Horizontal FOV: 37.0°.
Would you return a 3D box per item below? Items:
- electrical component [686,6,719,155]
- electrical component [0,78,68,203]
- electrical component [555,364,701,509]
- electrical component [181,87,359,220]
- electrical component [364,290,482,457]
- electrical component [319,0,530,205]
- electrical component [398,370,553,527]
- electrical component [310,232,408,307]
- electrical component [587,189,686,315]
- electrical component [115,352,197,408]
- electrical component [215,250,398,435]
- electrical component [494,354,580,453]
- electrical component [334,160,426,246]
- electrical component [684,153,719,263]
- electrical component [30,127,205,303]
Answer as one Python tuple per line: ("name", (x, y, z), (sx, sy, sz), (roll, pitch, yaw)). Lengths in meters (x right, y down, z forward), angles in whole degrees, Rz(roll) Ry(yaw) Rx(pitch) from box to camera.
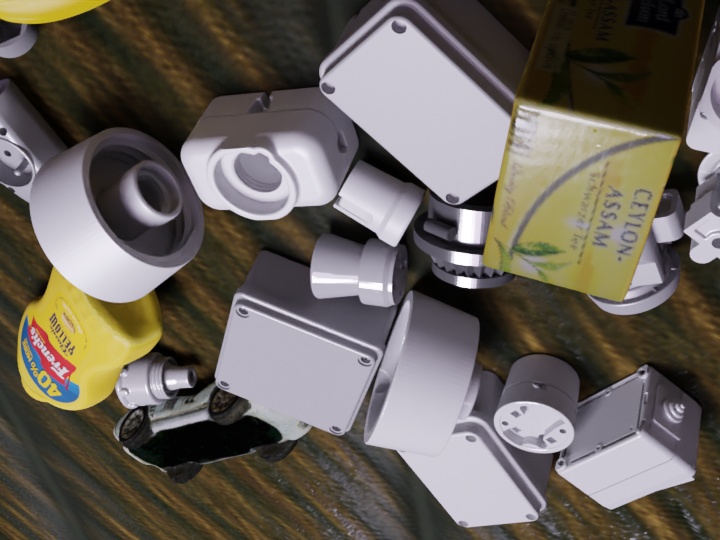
("electrical component", (0.241, -0.089, 0.507), (0.150, 0.061, 0.089), (14, 137, 9))
("electrical component", (-0.242, -0.081, 0.731), (0.079, 0.044, 0.077), (-13, 127, 33))
("electrical component", (0.192, 0.115, 0.736), (0.061, 0.061, 0.096), (37, 136, -15))
("electrical component", (-0.056, -0.070, 0.653), (0.095, 0.059, 0.053), (-1, 133, 24))
("electrical component", (0.047, 0.073, 0.724), (0.060, 0.108, 0.108), (17, 138, -3))
("electrical component", (0.043, -0.099, 0.583), (0.113, 0.057, 0.078), (40, 135, -18))
("electrical component", (0.086, 0.136, 0.805), (0.078, 0.057, 0.113), (-15, 126, 34))
("electrical component", (0.000, 0.000, 0.712), (0.055, 0.045, 0.045), (7, 136, 16))
("electrical component", (0.153, -0.012, 0.627), (0.078, 0.058, 0.057), (-9, 127, 30))
("electrical component", (-0.164, 0.088, 0.872), (0.062, 0.048, 0.048), (-4, 132, 17))
("electrical component", (-0.040, 0.054, 0.775), (0.109, 0.056, 0.108), (22, 138, 1))
("electrical component", (0.125, 0.092, 0.751), (0.055, 0.047, 0.055), (12, 137, 11))
("electrical component", (0.012, -0.043, 0.669), (0.046, 0.040, 0.040), (30, 138, 1))
("electrical component", (0.205, -0.040, 0.577), (0.048, 0.055, 0.066), (34, 137, -13))
("electrical component", (-0.149, -0.040, 0.691), (0.060, 0.108, 0.108), (-27, 119, 33))
